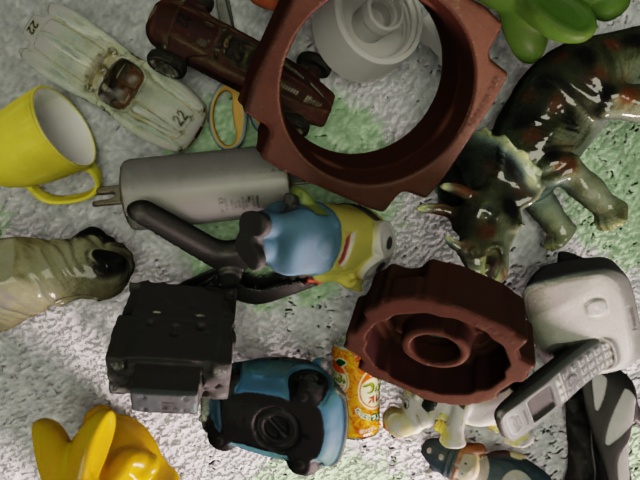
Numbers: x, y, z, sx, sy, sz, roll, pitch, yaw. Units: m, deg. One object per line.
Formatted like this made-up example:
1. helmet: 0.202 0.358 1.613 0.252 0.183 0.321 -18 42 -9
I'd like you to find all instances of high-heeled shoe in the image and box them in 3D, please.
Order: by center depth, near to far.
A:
1. high-heeled shoe: 0.295 0.264 0.623 0.145 0.086 0.248 36 88 -6

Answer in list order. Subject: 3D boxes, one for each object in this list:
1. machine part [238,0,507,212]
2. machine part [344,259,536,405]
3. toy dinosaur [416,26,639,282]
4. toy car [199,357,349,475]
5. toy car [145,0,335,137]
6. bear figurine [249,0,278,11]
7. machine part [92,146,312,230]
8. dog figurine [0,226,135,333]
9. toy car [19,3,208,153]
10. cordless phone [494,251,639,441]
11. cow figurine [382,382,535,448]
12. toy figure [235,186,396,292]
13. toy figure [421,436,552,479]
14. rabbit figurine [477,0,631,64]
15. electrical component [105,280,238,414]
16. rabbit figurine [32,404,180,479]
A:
1. machine part: 0.044 -0.144 0.488 0.201 0.087 0.201 22 112 -20
2. machine part: 0.114 0.092 0.521 0.179 0.056 0.179 11 139 10
3. toy dinosaur: 0.259 -0.126 0.562 0.192 0.131 0.404 36 88 -7
4. toy car: -0.044 0.174 0.582 0.162 0.103 0.109 5 104 12
5. toy car: -0.074 -0.178 0.542 0.202 0.053 0.089 24 75 -17
6. bear figurine: -0.085 -0.328 0.527 0.196 0.120 0.131 28 139 19
7. machine part: -0.115 -0.055 0.564 0.243 0.079 0.079 -5 97 -3
8. dog figurine: -0.308 0.060 0.566 0.190 0.121 0.172 15 130 -22
9. toy car: -0.213 -0.166 0.556 0.202 0.056 0.073 32 94 -7
10. cordless phone: 0.239 0.111 0.561 0.184 0.089 0.146 -35 119 -14
11. cow figurine: 0.155 0.180 0.611 0.167 0.068 0.098 2 91 -6
12. toy figure: 0.000 -0.005 0.538 0.180 0.089 0.082 4 134 -38
13. toy figure: 0.195 0.270 0.632 0.154 0.057 0.064 20 57 -4
14. rabbit figurine: 0.208 -0.256 0.519 0.170 0.121 0.159 -13 94 -16
15. electrical component: -0.139 0.103 0.519 0.115 0.134 0.058 3 129 -9
16. rabbit figurine: -0.227 0.250 0.548 0.122 0.173 0.162 -8 102 2
